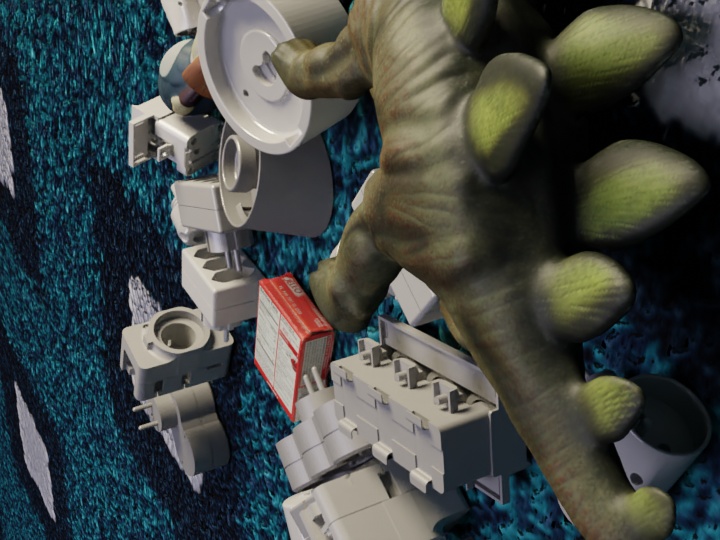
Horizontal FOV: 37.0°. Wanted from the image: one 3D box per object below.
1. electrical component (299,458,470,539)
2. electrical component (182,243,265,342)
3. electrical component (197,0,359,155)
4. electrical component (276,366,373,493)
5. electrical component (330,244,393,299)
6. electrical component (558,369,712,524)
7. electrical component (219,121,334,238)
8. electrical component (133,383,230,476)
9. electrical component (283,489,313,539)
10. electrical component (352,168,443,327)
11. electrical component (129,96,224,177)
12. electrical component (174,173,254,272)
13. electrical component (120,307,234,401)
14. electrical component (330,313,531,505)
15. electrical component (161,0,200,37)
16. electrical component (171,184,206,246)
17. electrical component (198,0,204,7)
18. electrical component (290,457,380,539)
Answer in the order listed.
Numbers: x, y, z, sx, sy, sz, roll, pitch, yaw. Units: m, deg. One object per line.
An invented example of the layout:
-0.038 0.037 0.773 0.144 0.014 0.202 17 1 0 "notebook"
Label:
0.017 0.156 0.676 0.055 0.089 0.050 61 149 24 "electrical component"
-0.115 0.025 0.899 0.065 0.047 0.076 47 141 42 "electrical component"
-0.045 -0.133 0.672 0.108 0.060 0.108 31 136 35 "electrical component"
-0.023 0.105 0.765 0.073 0.052 0.138 67 151 15 "electrical component"
0.000 0.000 0.682 0.062 0.048 0.048 -32 75 68 "electrical component"
0.116 0.074 0.504 0.079 0.044 0.077 58 148 31 "electrical component"
-0.062 -0.073 0.763 0.099 0.064 0.099 180 90 -65 "electrical component"
-0.184 0.135 1.052 0.052 0.074 0.138 -38 70 60 "electrical component"
-0.035 0.209 0.850 0.040 0.040 0.078 -8 96 62 "electrical component"
0.031 -0.008 0.616 0.083 0.047 0.075 64 151 19 "electrical component"
-0.146 -0.110 0.870 0.064 0.081 0.042 32 135 22 "electrical component"
-0.105 -0.036 0.852 0.083 0.047 0.075 12 114 59 "electrical component"
-0.165 0.072 0.968 0.050 0.089 0.055 55 146 33 "electrical component"
0.037 0.082 0.633 0.121 0.063 0.078 25 125 56 "electrical component"
-0.117 -0.218 0.789 0.079 0.043 0.077 -1 102 62 "electrical component"
-0.149 -0.052 0.939 0.061 0.035 0.035 60 149 30 "electrical component"
-0.084 -0.229 0.707 0.113 0.057 0.078 65 151 18 "electrical component"
-0.004 0.175 0.752 0.059 0.054 0.095 59 151 10 "electrical component"
